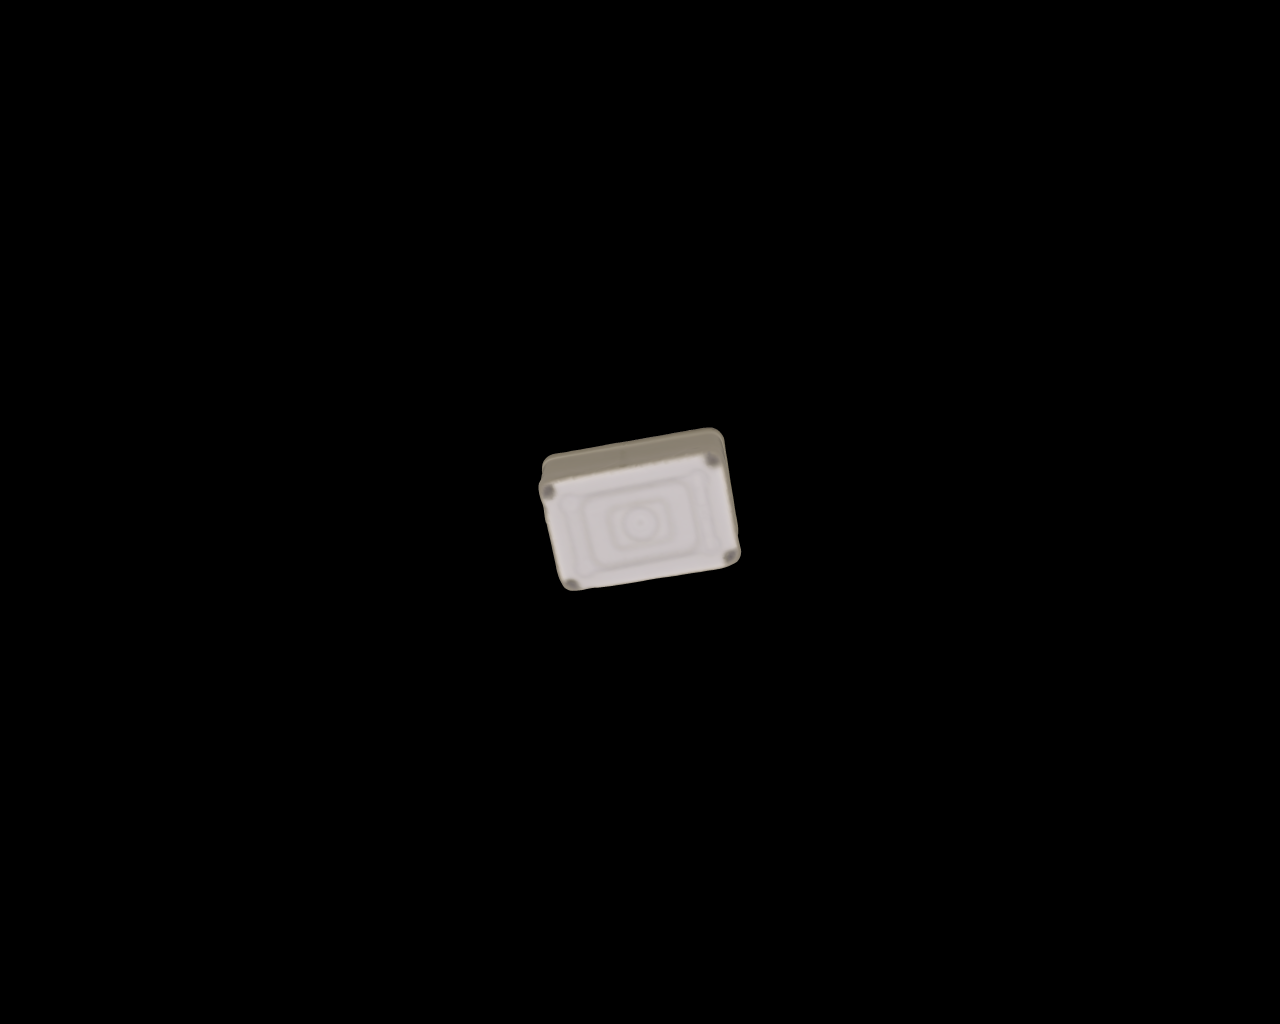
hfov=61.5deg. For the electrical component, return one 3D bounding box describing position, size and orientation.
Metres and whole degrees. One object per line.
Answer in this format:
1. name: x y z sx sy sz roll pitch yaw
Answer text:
1. electrical component: 0.001 -0.003 0.650 0.113 0.078 0.057 -10 20 3
